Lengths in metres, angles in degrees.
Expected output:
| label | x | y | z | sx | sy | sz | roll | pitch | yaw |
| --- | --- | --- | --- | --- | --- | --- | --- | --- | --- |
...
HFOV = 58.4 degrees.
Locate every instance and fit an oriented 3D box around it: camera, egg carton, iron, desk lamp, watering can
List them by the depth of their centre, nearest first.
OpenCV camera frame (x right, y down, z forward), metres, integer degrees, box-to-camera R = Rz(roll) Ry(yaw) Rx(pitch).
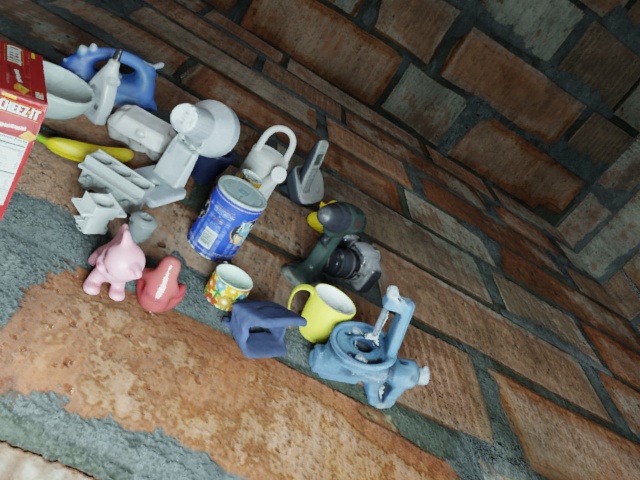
| label | x | y | z | sx | sy | sz | roll | pitch | yaw |
| --- | --- | --- | --- | --- | --- | --- | --- | --- | --- |
| desk lamp | -0.276 | -0.189 | 1.174 | 0.118 | 0.213 | 0.204 | 38 | 24 | 6 |
| egg carton | -0.398 | -0.242 | 1.289 | 0.150 | 0.069 | 0.107 | 28 | 25 | -16 |
| camera | 0.065 | 0.039 | 1.342 | 0.137 | 0.100 | 0.142 | 11 | 33 | -43 |
| iron | -0.497 | -0.393 | 1.347 | 0.259 | 0.141 | 0.118 | 9 | 35 | -45 |
| watering can | -0.124 | -0.188 | 1.396 | 0.101 | 0.194 | 0.172 | 4 | 39 | -50 |

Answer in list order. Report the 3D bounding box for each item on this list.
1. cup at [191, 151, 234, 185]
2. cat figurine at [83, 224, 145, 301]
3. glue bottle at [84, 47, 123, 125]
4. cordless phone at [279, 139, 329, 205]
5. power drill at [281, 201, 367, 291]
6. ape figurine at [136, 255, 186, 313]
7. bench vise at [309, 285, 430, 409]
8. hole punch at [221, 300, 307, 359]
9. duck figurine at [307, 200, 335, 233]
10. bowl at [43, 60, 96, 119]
| label | x | y | z | sx | sy | sz | roll | pitch | yaw |
| --- | --- | --- | --- | --- | --- | --- | --- | --- | --- |
| cup | -0.267 | -0.185 | 1.325 | 0.117 | 0.095 | 0.092 | 43 | 25 | 17 |
| cat figurine | -0.301 | 0.027 | 0.862 | 0.067 | 0.117 | 0.127 | 21 | 27 | -29 |
| glue bottle | -0.468 | -0.342 | 1.252 | 0.078 | 0.173 | 0.037 | 44 | 25 | 20 |
| cordless phone | -0.012 | -0.190 | 1.557 | 0.094 | 0.185 | 0.148 | 41 | 24 | 13 |
| power drill | 0.011 | 0.004 | 1.202 | 0.075 | 0.208 | 0.230 | 42 | 25 | 14 |
| ape figurine | -0.245 | 0.063 | 0.900 | 0.078 | 0.092 | 0.076 | 34 | 24 | -2 |
| bench vise | 0.114 | 0.179 | 1.002 | 0.208 | 0.219 | 0.121 | 19 | 29 | -33 |
| hole punch | -0.094 | 0.136 | 0.967 | 0.109 | 0.091 | 0.101 | 6 | 37 | -48 |
| duck figurine | 0.030 | -0.061 | 1.498 | 0.105 | 0.086 | 0.077 | 28 | 25 | -16 |
| bowl | -0.556 | -0.299 | 1.178 | 0.168 | 0.074 | 0.167 | 29 | 25 | -14 |
